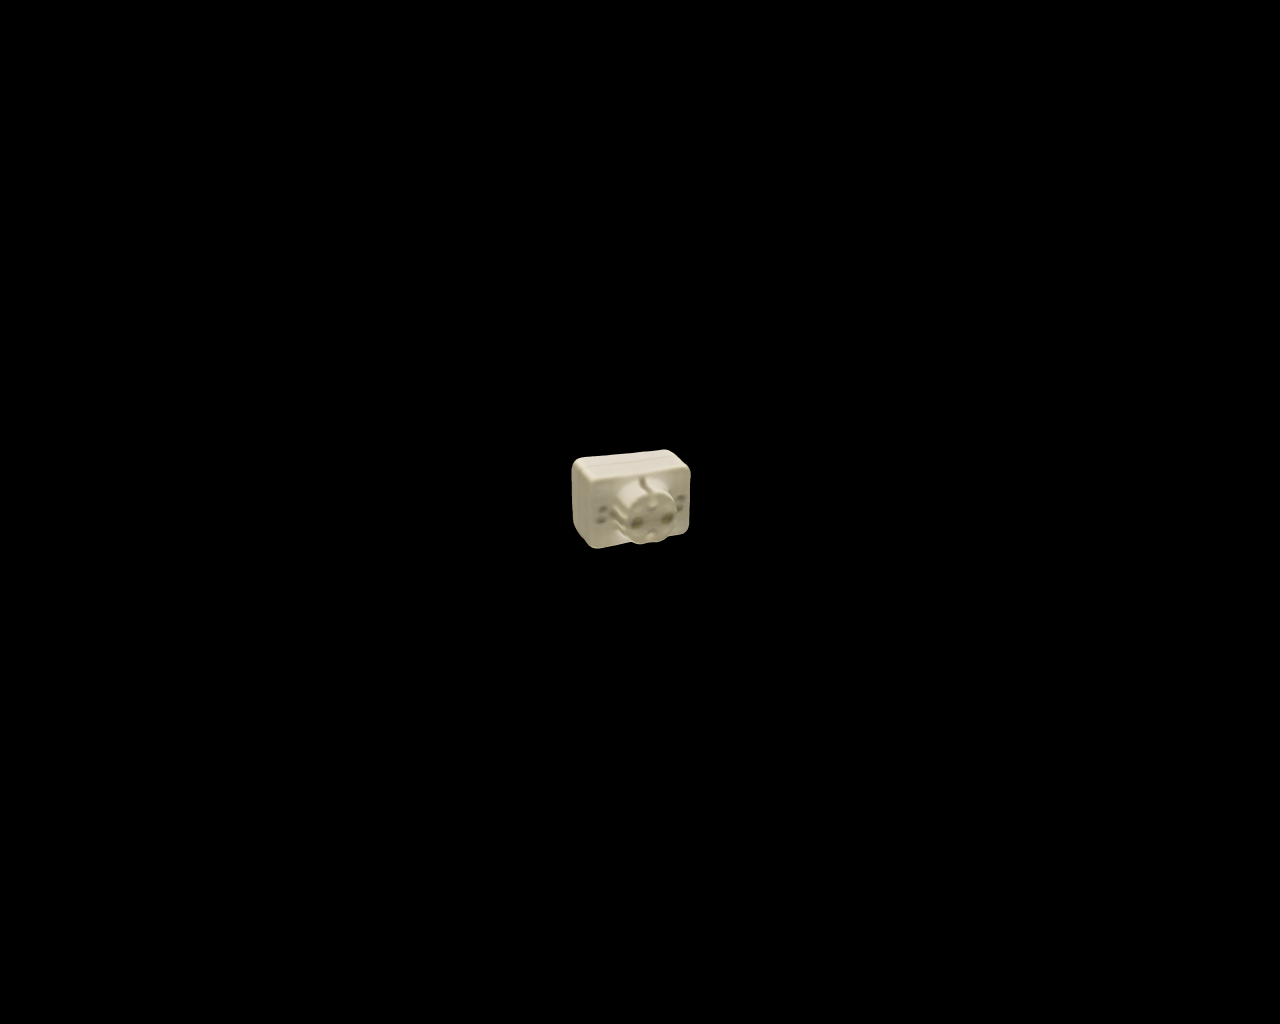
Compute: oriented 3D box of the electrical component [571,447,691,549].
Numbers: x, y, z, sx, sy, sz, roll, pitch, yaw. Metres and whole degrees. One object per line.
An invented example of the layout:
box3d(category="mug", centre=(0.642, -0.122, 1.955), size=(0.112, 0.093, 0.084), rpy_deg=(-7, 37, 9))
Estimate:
box3d(category="electrical component", centre=(0.001, -0.003, 0.650), size=(0.066, 0.047, 0.077), rpy_deg=(-8, 24, -18))
